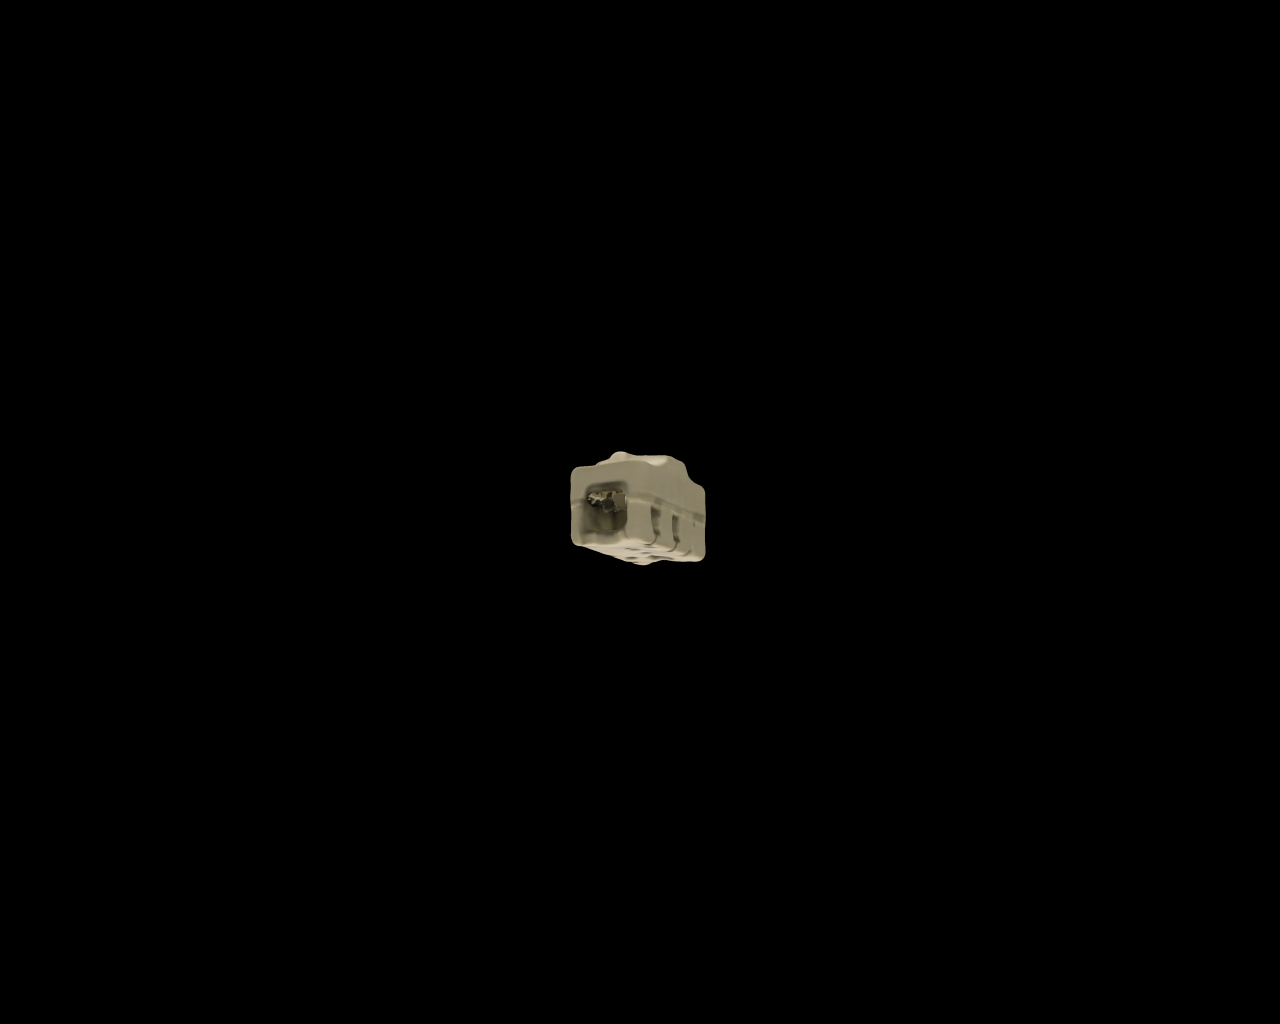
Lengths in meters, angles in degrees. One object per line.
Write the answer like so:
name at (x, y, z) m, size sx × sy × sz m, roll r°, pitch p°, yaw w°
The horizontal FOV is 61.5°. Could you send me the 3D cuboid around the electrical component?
electrical component at (0.001, -0.003, 0.650) m, size 0.050 × 0.056 × 0.089 m, roll -6°, pitch -13°, yaw 27°
